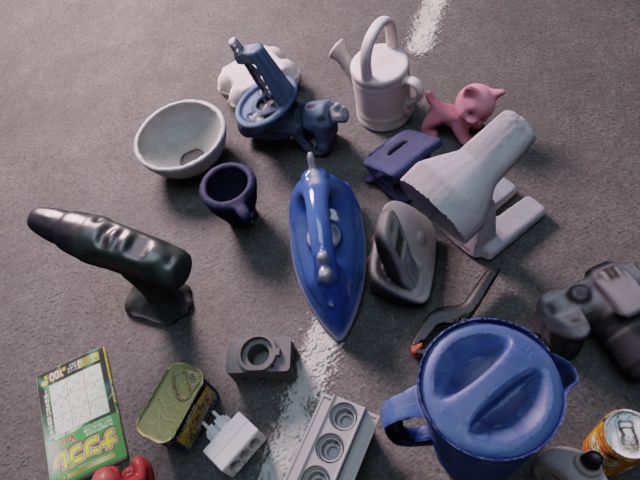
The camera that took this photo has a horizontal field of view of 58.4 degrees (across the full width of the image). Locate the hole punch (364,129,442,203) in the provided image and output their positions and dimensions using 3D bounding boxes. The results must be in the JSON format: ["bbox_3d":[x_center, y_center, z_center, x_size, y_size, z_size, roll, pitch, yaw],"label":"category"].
[{"bbox_3d":[0.130,-0.129,0.918,0.109,0.091,0.100,-38,59,-13],"label":"hole punch"}]

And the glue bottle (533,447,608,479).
[{"bbox_3d":[0.273,0.249,0.606,0.037,0.173,0.078,-34,58,-10],"label":"glue bottle"}]

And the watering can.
[{"bbox_3d":[0.093,-0.284,0.960,0.172,0.194,0.101,8,60,16],"label":"watering can"}]

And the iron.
[{"bbox_3d":[0.008,0.003,0.829,0.118,0.142,0.258,-10,57,5],"label":"iron"}]

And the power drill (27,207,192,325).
[{"bbox_3d":[-0.276,0.040,0.820,0.229,0.209,0.076,12,61,18],"label":"power drill"}]

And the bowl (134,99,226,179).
[{"bbox_3d":[-0.238,-0.167,1.022,0.167,0.075,0.167,-5,58,8],"label":"bowl"}]

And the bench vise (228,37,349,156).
[{"bbox_3d":[-0.058,-0.247,0.951,0.207,0.220,0.121,-4,58,8],"label":"bench vise"}]

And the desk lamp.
[{"bbox_3d":[0.216,-0.066,0.789,0.203,0.214,0.117,-37,59,-13],"label":"desk lamp"}]

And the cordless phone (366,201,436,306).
[{"bbox_3d":[0.111,-0.006,0.789,0.094,0.185,0.147,3,59,13],"label":"cordless phone"}]

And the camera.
[{"bbox_3d":[0.367,0.107,0.719,0.143,0.101,0.136,-23,57,-4],"label":"camera"}]

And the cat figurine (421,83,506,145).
[{"bbox_3d":[0.232,-0.218,0.938,0.127,0.118,0.067,14,62,19],"label":"cat figurine"}]

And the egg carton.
[{"bbox_3d":[-0.117,-0.303,1.087,0.150,0.069,0.107,-33,58,-10],"label":"egg carton"}]

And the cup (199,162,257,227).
[{"bbox_3d":[-0.131,-0.055,0.919,0.092,0.095,0.117,-30,58,-8],"label":"cup"}]

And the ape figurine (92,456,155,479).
[{"bbox_3d":[-0.253,0.309,0.717,0.078,0.092,0.076,-22,57,-3],"label":"ape figurine"}]
